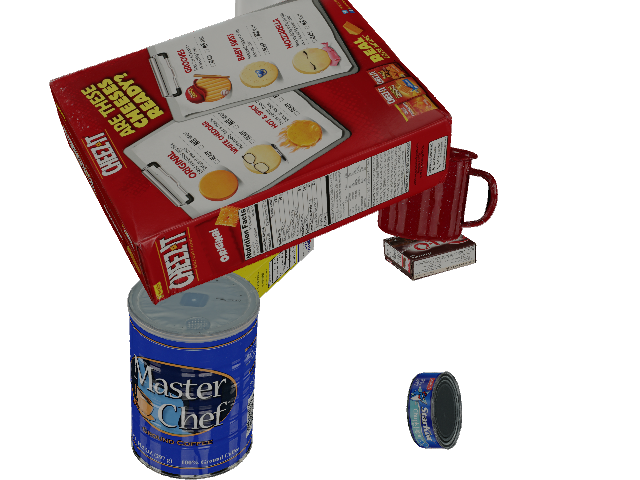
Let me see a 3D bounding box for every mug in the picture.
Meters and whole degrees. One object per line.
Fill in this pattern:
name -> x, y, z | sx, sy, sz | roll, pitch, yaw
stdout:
mug -> 0.109, -0.045, 1.010 | 0.117, 0.081, 0.093 | 9, 13, 17

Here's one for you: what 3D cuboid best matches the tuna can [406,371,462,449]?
tuna can -> 0.128, 0.190, 1.196 | 0.034, 0.086, 0.086 | -5, -2, 28

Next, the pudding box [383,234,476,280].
pudding box -> 0.164, 0.016, 1.601 | 0.113, 0.039, 0.090 | -17, 26, -20

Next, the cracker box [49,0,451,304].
cracker box -> -0.046, -0.070, 0.703 | 0.213, 0.164, 0.072 | -23, -38, -15

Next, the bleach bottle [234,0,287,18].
bleach bottle -> -0.042, -0.194, 0.933 | 0.068, 0.251, 0.102 | 8, 32, 17

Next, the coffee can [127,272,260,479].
coffee can -> -0.103, 0.105, 0.862 | 0.103, 0.140, 0.103 | 3, 29, -2

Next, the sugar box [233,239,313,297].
sugar box -> -0.084, 0.017, 1.136 | 0.093, 0.048, 0.176 | 13, 31, 21
